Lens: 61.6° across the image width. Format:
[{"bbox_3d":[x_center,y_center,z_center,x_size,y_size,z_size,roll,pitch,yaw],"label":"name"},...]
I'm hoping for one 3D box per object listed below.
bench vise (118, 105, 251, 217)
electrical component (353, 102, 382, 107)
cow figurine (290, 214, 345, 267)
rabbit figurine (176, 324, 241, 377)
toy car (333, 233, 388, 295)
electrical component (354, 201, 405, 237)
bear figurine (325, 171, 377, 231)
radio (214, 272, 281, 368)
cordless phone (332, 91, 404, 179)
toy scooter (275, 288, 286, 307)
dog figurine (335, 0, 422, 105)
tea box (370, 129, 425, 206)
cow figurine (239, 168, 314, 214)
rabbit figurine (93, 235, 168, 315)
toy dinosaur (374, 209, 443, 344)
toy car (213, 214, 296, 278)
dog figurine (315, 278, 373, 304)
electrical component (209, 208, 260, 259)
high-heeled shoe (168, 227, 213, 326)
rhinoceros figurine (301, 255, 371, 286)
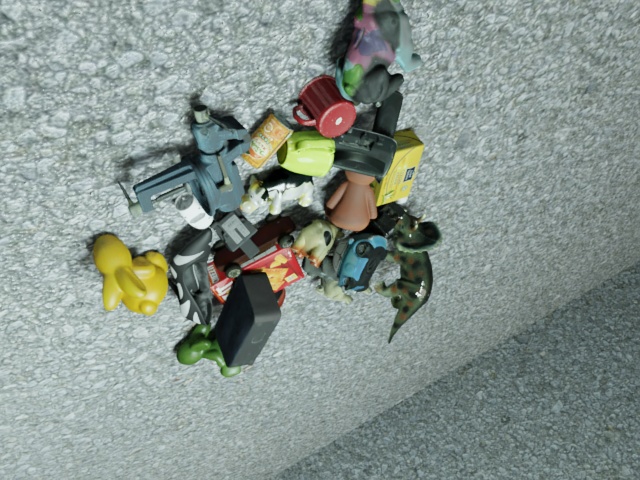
[{"bbox_3d":[-0.232,-0.118,0.956,0.241,0.129,0.223,-28,148,-19],"label":"bench vise"},{"bbox_3d":[0.089,-0.299,1.048,0.078,0.045,0.102,-34,147,0],"label":"electrical component"},{"bbox_3d":[-0.003,-0.004,1.271,0.127,0.085,0.195,-58,171,-4],"label":"cow figurine"},{"bbox_3d":[-0.304,0.298,1.454,0.170,0.121,0.159,-6,137,-11],"label":"rabbit figurine"},{"bbox_3d":[0.085,0.046,1.290,0.109,0.103,0.161,12,108,-56],"label":"toy car"},{"bbox_3d":[0.152,-0.044,1.365,0.134,0.058,0.115,-50,-172,-37],"label":"electrical component"},{"bbox_3d":[0.081,-0.125,1.234,0.120,0.132,0.195,9,104,-2],"label":"bear figurine"},{"bbox_3d":[-0.175,0.194,1.272,0.073,0.131,0.229,-3,139,-33],"label":"radio"},{"bbox_3d":[0.094,-0.228,1.108,0.147,0.089,0.184,14,94,-2],"label":"cordless phone"},{"bbox_3d":[-0.154,0.184,1.455,0.184,0.075,0.135,-46,163,4],"label":"toy scooter"},{"bbox_3d":[0.086,-0.362,0.902,0.191,0.109,0.219,-46,145,-13],"label":"dog figurine"},{"bbox_3d":[0.172,-0.169,1.267,0.098,0.068,0.169,-18,144,-20],"label":"tea box"},{"bbox_3d":[-0.091,-0.110,1.128,0.167,0.068,0.098,-16,138,-29],"label":"cow figurine"},{"bbox_3d":[-0.392,0.071,1.069,0.122,0.162,0.173,-21,129,4],"label":"rabbit figurine"},{"bbox_3d":[0.252,0.099,1.485,0.131,0.192,0.404,-9,97,-34],"label":"toy dinosaur"},{"bbox_3d":[-0.148,0.011,1.224,0.202,0.089,0.053,-29,147,-7],"label":"toy car"},{"bbox_3d":[0.072,0.064,1.478,0.172,0.121,0.190,-24,135,-28],"label":"dog figurine"},{"bbox_3d":[-0.174,-0.010,1.145,0.075,0.048,0.119,-39,105,-13],"label":"electrical component"},{"bbox_3d":[-0.257,0.089,1.177,0.248,0.145,0.086,-48,177,41],"label":"high-heeled shoe"},{"bbox_3d":[0.046,0.074,1.388,0.190,0.073,0.112,15,159,-22],"label":"rhinoceros figurine"}]
